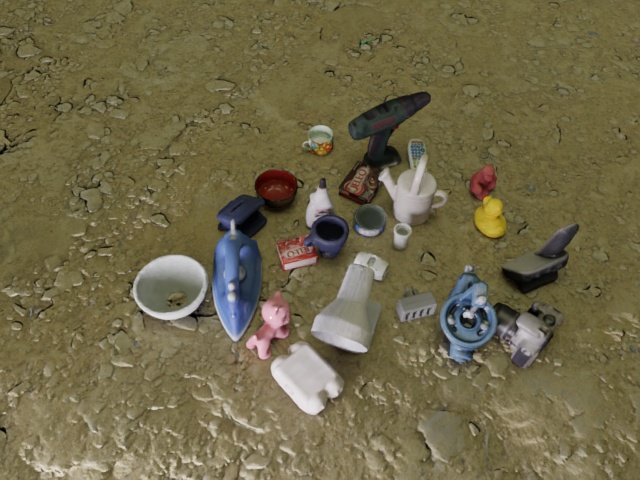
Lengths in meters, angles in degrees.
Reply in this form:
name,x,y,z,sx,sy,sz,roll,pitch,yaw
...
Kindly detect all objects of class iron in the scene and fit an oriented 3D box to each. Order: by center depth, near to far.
name,x,y,z,sx,sy,sz,roll,pitch,yaw
iron,-0.194,0.084,1.304,0.118,0.141,0.258,-3,54,-3

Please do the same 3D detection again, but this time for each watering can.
name,x,y,z,sx,sy,sz,roll,pitch,yaw
watering can,0.235,-0.133,1.442,0.173,0.194,0.101,0,54,-1

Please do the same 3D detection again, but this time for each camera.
name,x,y,z,sx,sy,sz,roll,pitch,yaw
camera,0.448,0.184,1.272,0.136,0.101,0.143,36,60,22

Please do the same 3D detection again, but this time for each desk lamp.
name,x,y,z,sx,sy,sz,roll,pitch,yaw
desk lamp,0.064,0.159,1.210,0.117,0.214,0.203,16,55,10

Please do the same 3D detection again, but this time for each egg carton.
name,x,y,z,sx,sy,sz,roll,pitch,yaw
egg carton,-0.028,0.288,1.203,0.107,0.069,0.150,-37,62,-25

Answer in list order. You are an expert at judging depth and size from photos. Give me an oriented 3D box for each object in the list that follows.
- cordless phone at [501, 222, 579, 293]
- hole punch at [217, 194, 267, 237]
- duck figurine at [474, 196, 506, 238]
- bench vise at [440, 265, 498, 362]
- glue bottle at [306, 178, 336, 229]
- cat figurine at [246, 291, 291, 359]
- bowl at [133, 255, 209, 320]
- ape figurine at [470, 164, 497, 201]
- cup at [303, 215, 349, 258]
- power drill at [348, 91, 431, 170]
name,x,y,z,sx,sy,sz,roll,pitch,yaw
cordless phone,0.518,0.028,1.336,0.148,0.185,0.094,-24,58,-18
hole punch,-0.201,-0.067,1.447,0.101,0.091,0.109,33,60,21
duck figurine,0.443,-0.065,1.465,0.077,0.086,0.104,-13,55,-11
bench vise,0.314,0.130,1.234,0.121,0.220,0.207,-5,54,-5
glue bottle,0.004,-0.093,1.420,0.078,0.173,0.037,-7,54,-6
cat figurine,-0.108,0.179,1.251,0.067,0.118,0.128,29,58,19
bowl,-0.336,0.120,1.316,0.167,0.075,0.167,1,54,-1
ape figurine,0.442,-0.163,1.533,0.078,0.092,0.076,-14,55,-11
cup,0.013,0.005,1.397,0.118,0.095,0.091,-25,58,-18
power drill,0.184,-0.293,1.550,0.230,0.208,0.075,-20,56,-15
